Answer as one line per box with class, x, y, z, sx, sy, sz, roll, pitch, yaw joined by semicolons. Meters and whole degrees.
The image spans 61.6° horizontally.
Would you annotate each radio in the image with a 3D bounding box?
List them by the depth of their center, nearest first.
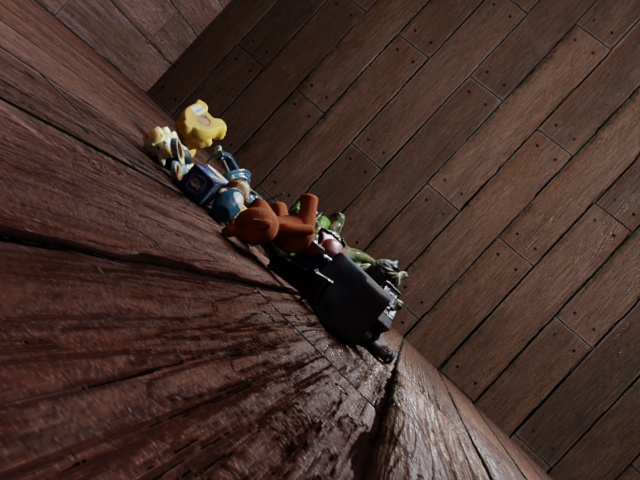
radio;0.051;0.115;1.114;0.073;0.131;0.230;41;1;-20

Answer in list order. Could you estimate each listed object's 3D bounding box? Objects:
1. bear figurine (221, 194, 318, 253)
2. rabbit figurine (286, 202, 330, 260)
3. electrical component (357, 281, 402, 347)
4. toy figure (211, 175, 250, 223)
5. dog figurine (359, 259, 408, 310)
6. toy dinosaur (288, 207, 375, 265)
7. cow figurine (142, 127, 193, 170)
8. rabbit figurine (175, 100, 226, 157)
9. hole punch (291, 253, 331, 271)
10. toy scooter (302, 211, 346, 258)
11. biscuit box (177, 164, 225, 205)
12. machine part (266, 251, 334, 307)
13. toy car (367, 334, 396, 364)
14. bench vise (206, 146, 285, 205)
bear figurine;-0.096;-0.042;1.056;0.195;0.120;0.132;22;59;-52
rabbit figurine;-0.078;-0.010;1.574;0.121;0.170;0.159;45;-41;-17
electrical component;0.105;0.163;1.146;0.058;0.115;0.134;42;44;-10
toy figure;-0.185;-0.091;1.151;0.058;0.064;0.154;12;33;7
dog figurine;0.117;0.088;1.272;0.172;0.121;0.190;-5;-22;20
toy dinosaur;0.019;0.029;1.465;0.471;0.105;0.198;7;67;-40
cow figurine;-0.327;-0.190;1.165;0.098;0.068;0.167;49;1;-3
rabbit figurine;-0.358;-0.270;1.473;0.122;0.173;0.162;42;46;-9
hole punch;-0.003;0.102;1.286;0.142;0.092;0.116;32;-27;-22
toy scooter;-0.003;-0.004;1.336;0.184;0.135;0.075;32;-35;-18
biscuit box;-0.248;-0.117;1.157;0.059;0.063;0.203;41;0;-5
machine part;-0.046;0.073;1.071;0.139;0.084;0.039;34;31;9
toy car;0.129;0.239;1.344;0.089;0.053;0.202;39;3;-15
bench vise;-0.243;-0.171;1.581;0.223;0.129;0.240;1;57;-60
